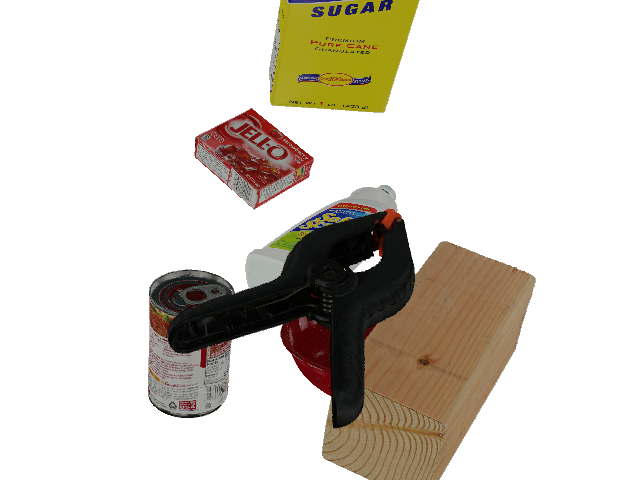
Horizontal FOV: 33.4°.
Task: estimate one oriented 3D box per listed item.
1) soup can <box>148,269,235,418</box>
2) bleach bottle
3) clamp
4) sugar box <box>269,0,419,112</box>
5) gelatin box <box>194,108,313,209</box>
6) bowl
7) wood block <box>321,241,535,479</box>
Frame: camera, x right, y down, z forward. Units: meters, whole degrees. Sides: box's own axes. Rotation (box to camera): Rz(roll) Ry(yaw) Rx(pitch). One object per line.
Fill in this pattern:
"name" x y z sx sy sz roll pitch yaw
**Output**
"soup can" -0.106 0.084 0.867 0.068 0.102 0.068 5 29 -3
"bleach bottle" 0.017 -0.006 1.330 0.103 0.068 0.250 16 36 26
"clamp" 0.010 0.039 0.618 0.120 0.039 0.171 33 49 25
"sugar box" 0.018 -0.162 0.760 0.093 0.048 0.176 2 -29 -8
"gelatin box" -0.064 -0.079 1.004 0.073 0.030 0.089 -32 62 -34
"bowl" 0.039 0.120 1.111 0.162 0.055 0.162 2 25 -1
"wood block" 0.091 0.098 0.861 0.091 0.090 0.205 22 38 19
